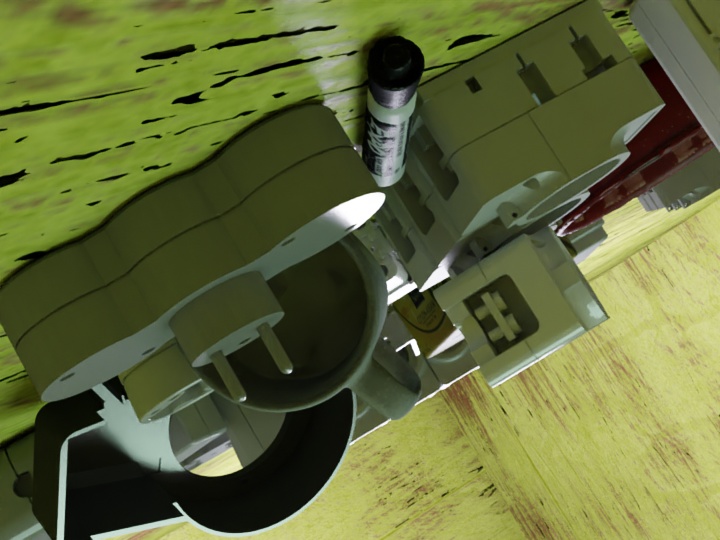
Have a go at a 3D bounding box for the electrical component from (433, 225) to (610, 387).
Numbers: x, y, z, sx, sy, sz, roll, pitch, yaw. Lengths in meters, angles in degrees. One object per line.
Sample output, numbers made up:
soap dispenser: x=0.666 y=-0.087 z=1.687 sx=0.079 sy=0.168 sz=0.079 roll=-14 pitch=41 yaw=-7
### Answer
electrical component: x=0.078 y=0.016 z=0.498 sx=0.056 sy=0.050 sz=0.089 roll=-33 pitch=171 yaw=12

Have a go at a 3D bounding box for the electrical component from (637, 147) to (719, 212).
electrical component: x=0.256 y=-0.089 z=0.834 sx=0.089 sy=0.061 sz=0.150 roll=-33 pitch=176 yaw=9

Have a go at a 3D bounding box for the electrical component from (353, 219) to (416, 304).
electrical component: x=0.000 y=0.000 z=0.592 sx=0.081 sy=0.042 sz=0.064 roll=-33 pitch=169 yaw=6

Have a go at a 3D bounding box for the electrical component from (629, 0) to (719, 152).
electrical component: x=0.167 y=-0.095 z=0.456 sx=0.062 sy=0.096 sz=0.061 roll=-31 pitch=171 yaw=-2

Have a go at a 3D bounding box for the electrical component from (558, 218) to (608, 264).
electrical component: x=0.158 y=-0.025 z=0.921 sx=0.078 sy=0.057 sz=0.113 roll=-30 pitch=171 yaw=-5

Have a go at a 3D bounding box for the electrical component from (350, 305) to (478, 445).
electrical component: x=0.027 y=0.081 z=0.958 sx=0.150 sy=0.089 sz=0.061 roll=-30 pitch=171 yaw=-6

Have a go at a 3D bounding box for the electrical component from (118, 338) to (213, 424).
electrical component: x=-0.086 y=0.035 z=0.486 sx=0.055 sy=0.047 sz=0.055 roll=-30 pitch=171 yaw=-5

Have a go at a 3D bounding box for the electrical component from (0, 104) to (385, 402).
electrical component: x=-0.051 y=0.009 z=0.374 sx=0.138 sy=0.073 sz=0.052 roll=-31 pitch=171 yaw=1

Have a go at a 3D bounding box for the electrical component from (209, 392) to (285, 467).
electrical component: x=-0.058 y=0.093 z=0.727 sx=0.061 sy=0.096 sz=0.062 roll=-37 pitch=169 yaw=31

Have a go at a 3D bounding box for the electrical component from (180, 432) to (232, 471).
electrical component: x=-0.117 y=0.110 z=0.773 sx=0.080 sy=0.051 sz=0.080 roll=-30 pitch=171 yaw=-5

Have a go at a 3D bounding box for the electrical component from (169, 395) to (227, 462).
electrical component: x=-0.145 y=0.110 z=0.695 sx=0.083 sy=0.047 sz=0.076 roll=-36 pitch=170 yaw=30

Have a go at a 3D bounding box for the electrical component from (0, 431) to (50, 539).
electrical component: x=-0.195 y=0.133 z=0.633 sx=0.059 sy=0.053 sz=0.095 roll=-29 pitch=171 yaw=-13

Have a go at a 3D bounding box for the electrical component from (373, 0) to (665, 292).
electrical component: x=0.066 y=-0.046 z=0.494 sx=0.089 sy=0.061 sz=0.150 roll=-29 pitch=171 yaw=-13
